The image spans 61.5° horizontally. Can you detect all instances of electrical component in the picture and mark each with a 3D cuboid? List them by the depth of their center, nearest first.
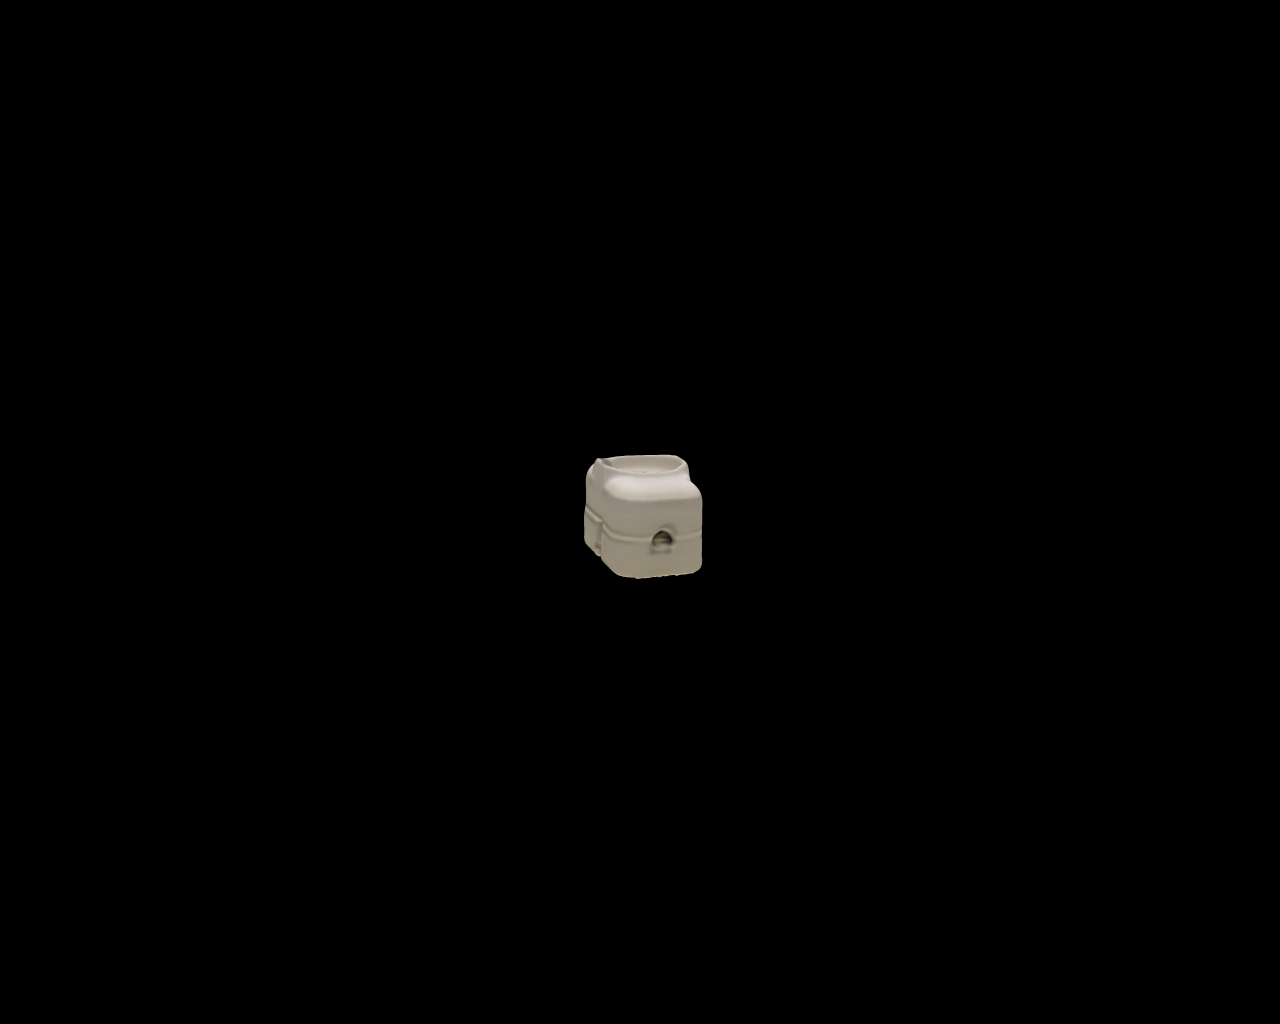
[{"bbox_3d":[0.001,-0.003,0.650,0.054,0.059,0.095,-4,15,-15],"label":"electrical component"}]
